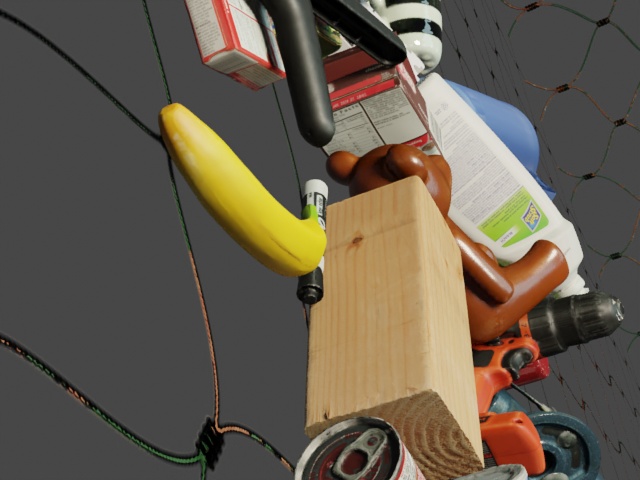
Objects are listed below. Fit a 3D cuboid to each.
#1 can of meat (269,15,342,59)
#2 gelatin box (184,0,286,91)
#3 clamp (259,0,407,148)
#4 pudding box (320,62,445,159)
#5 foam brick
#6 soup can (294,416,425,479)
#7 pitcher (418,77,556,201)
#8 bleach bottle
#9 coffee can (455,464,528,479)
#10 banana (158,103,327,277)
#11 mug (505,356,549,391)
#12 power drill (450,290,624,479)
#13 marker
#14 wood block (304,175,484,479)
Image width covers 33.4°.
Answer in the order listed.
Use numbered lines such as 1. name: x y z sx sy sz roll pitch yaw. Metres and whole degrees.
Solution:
1. can of meat: -0.026 -0.188 0.832 0.102 0.057 0.084 6 69 -70
2. gelatin box: -0.060 -0.148 0.733 0.089 0.030 0.073 12 59 -69
3. clamp: -0.021 -0.173 0.740 0.210 0.036 0.164 53 37 -20
4. pudding box: 0.045 -0.094 0.890 0.113 0.090 0.039 51 28 -48
5. foam brick: 0.038 -0.145 0.941 0.053 0.078 0.051 -54 125 -68
6. soup can: 0.037 0.163 0.637 0.068 0.069 0.102 -85 151 -51
7. pitcher: 0.156 -0.098 1.144 0.242 0.149 0.145 4 77 -67
8. bleach bottle: 0.152 -0.032 0.993 0.251 0.102 0.068 48 5 -5
9. coffee can: 0.119 0.238 0.728 0.140 0.103 0.102 67 18 4
10. banana: -0.039 -0.018 0.658 0.070 0.037 0.197 59 10 27
11. mug: 0.182 0.116 1.089 0.093 0.082 0.117 70 18 -2
12. power drill: 0.156 0.117 0.878 0.057 0.185 0.187 60 30 -19
13. marker: -0.005 0.001 0.759 0.020 0.020 0.121 57 22 -36
14. wood block: 0.049 0.062 0.741 0.090 0.091 0.206 57 23 -36
